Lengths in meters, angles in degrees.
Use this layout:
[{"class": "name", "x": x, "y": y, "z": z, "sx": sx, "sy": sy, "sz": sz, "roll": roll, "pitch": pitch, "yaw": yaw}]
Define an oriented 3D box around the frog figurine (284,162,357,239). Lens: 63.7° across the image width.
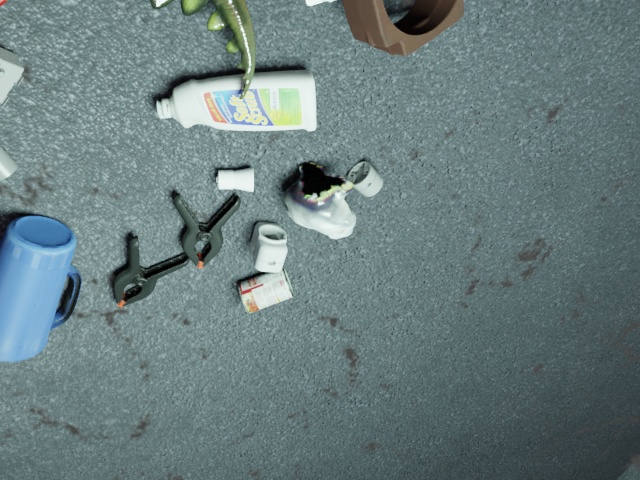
[{"class": "frog figurine", "x": 0.003, "y": -0.049, "z": 0.974, "sx": 0.137, "sy": 0.125, "sz": 0.155, "roll": 10, "pitch": 138, "yaw": 16}]
